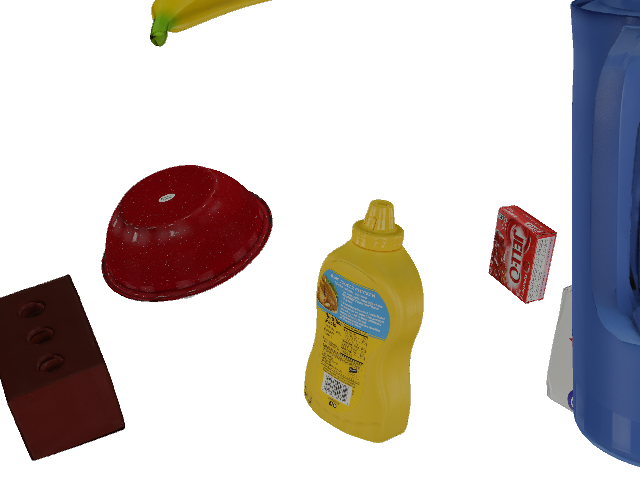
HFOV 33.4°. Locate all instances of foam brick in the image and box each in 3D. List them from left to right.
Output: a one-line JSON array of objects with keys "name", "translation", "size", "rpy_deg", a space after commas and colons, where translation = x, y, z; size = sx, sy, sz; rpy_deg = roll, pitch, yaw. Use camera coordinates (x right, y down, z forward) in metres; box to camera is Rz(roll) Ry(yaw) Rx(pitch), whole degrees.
[{"name": "foam brick", "translation": [-0.144, 0.068, 0.574], "size": [0.053, 0.051, 0.078], "rpy_deg": [-20, 43, -16]}]

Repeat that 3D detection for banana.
[{"name": "banana", "translation": [-0.038, -0.175, 0.738], "size": [0.197, 0.070, 0.037], "rpy_deg": [-22, -35, -20]}]

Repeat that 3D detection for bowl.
[{"name": "bowl", "translation": [-0.127, -0.019, 0.945], "size": [0.162, 0.055, 0.162], "rpy_deg": [-12, 37, 9]}]

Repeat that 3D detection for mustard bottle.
[{"name": "mustard bottle", "translation": [0.037, 0.060, 0.861], "size": [0.058, 0.192, 0.096], "rpy_deg": [-13, 28, -41]}]

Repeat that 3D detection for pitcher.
[{"name": "pitcher", "translation": [0.185, -0.005, 0.545], "size": [0.149, 0.243, 0.145], "rpy_deg": [-4, 18, -7]}]

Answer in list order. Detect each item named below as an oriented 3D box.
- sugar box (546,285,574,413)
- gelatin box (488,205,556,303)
[{"name": "sugar box", "translation": [0.236, 0.102, 0.722], "size": [0.048, 0.093, 0.176], "rpy_deg": [-15, 30, -38]}, {"name": "gelatin box", "translation": [0.227, 0.015, 1.208], "size": [0.030, 0.089, 0.073], "rpy_deg": [-10, 32, -25]}]
